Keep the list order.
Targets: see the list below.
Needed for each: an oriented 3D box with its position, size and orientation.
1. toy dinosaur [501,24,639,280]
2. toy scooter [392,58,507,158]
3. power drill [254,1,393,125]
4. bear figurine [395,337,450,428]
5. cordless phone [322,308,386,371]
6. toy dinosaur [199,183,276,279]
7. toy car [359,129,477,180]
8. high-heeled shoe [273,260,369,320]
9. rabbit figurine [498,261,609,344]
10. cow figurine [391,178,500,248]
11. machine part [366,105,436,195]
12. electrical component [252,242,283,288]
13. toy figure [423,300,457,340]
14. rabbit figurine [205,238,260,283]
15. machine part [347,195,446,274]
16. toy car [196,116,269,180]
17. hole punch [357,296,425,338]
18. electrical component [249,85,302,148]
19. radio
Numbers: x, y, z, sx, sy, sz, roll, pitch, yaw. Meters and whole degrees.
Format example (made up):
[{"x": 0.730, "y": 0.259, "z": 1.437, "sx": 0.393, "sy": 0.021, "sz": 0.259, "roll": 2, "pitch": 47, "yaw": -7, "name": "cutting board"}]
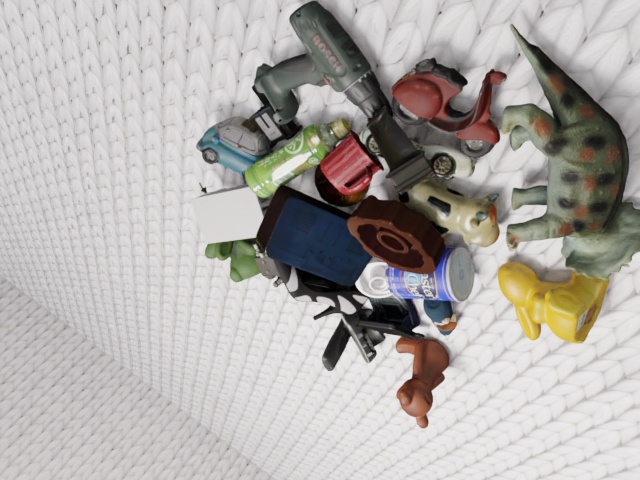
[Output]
[{"x": 0.362, "y": -0.099, "z": 0.755, "sx": 0.192, "sy": 0.131, "sz": 0.404, "roll": 1, "pitch": 126, "yaw": 24, "name": "toy dinosaur"}, {"x": 0.201, "y": -0.213, "z": 0.800, "sx": 0.184, "sy": 0.075, "sz": 0.135, "roll": 32, "pitch": 141, "yaw": 6, "name": "toy scooter"}, {"x": -0.006, "y": -0.266, "z": 0.917, "sx": 0.207, "sy": 0.086, "sz": 0.231, "roll": -10, "pitch": 120, "yaw": 50, "name": "power drill"}, {"x": 0.220, "y": 0.324, "z": 1.234, "sx": 0.132, "sy": 0.196, "sz": 0.120, "roll": -18, "pitch": 119, "yaw": 49, "name": "bear figurine"}, {"x": 0.074, "y": 0.265, "z": 1.307, "sx": 0.089, "sy": 0.184, "sz": 0.146, "roll": -3, "pitch": 126, "yaw": 36, "name": "cordless phone"}, {"x": -0.072, "y": -0.002, "z": 1.230, "sx": 0.472, "sy": 0.105, "sz": 0.198, "roll": 19, "pitch": 132, "yaw": 11, "name": "toy dinosaur"}, {"x": 0.160, "y": -0.147, "z": 0.898, "sx": 0.202, "sy": 0.073, "sz": 0.056, "roll": 23, "pitch": 101, "yaw": 21, "name": "toy car"}, {"x": 0.005, "y": 0.076, "z": 1.138, "sx": 0.145, "sy": 0.086, "sz": 0.248, "roll": -30, "pitch": 121, "yaw": 4, "name": "high-heeled shoe"}, {"x": 0.397, "y": 0.099, "z": 0.948, "sx": 0.173, "sy": 0.122, "sz": 0.162, "roll": 29, "pitch": 153, "yaw": 36, "name": "rabbit figurine"}, {"x": 0.225, "y": -0.055, "z": 0.938, "sx": 0.195, "sy": 0.085, "sz": 0.127, "roll": 34, "pitch": 148, "yaw": 10, "name": "cow figurine"}, {"x": 0.120, "y": -0.144, "z": 0.850, "sx": 0.084, "sy": 0.039, "sz": 0.139, "roll": -29, "pitch": 91, "yaw": 33, "name": "machine part"}, {"x": -0.109, "y": 0.054, "z": 1.193, "sx": 0.078, "sy": 0.045, "sz": 0.102, "roll": -1, "pitch": 120, "yaw": 27, "name": "electrical component"}, {"x": 0.259, "y": 0.161, "z": 1.134, "sx": 0.058, "sy": 0.064, "sz": 0.154, "roll": -9, "pitch": 146, "yaw": 22, "name": "toy figure"}, {"x": -0.206, "y": 0.008, "z": 1.330, "sx": 0.121, "sy": 0.159, "sz": 0.170, "roll": -4, "pitch": 111, "yaw": 54, "name": "rabbit figurine"}, {"x": 0.138, "y": -0.007, "z": 0.968, "sx": 0.179, "sy": 0.056, "sz": 0.179, "roll": 30, "pitch": 160, "yaw": 12, "name": "machine part"}, {"x": -0.165, "y": -0.197, "z": 1.106, "sx": 0.162, "sy": 0.109, "sz": 0.102, "roll": 28, "pitch": 125, "yaw": 1, "name": "toy car"}, {"x": 0.162, "y": 0.171, "z": 1.233, "sx": 0.142, "sy": 0.092, "sz": 0.115, "roll": -2, "pitch": 156, "yaw": 38, "name": "hole punch"}, {"x": -0.097, "y": -0.245, "z": 1.041, "sx": 0.075, "sy": 0.048, "sz": 0.119, "roll": -11, "pitch": 122, "yaw": 45, "name": "electrical component"}, {"x": -0.002, "y": -0.003, "z": 1.059, "sx": 0.229, "sy": 0.131, "sz": 0.073, "roll": 22, "pitch": -167, "yaw": -27, "name": "radio"}]
